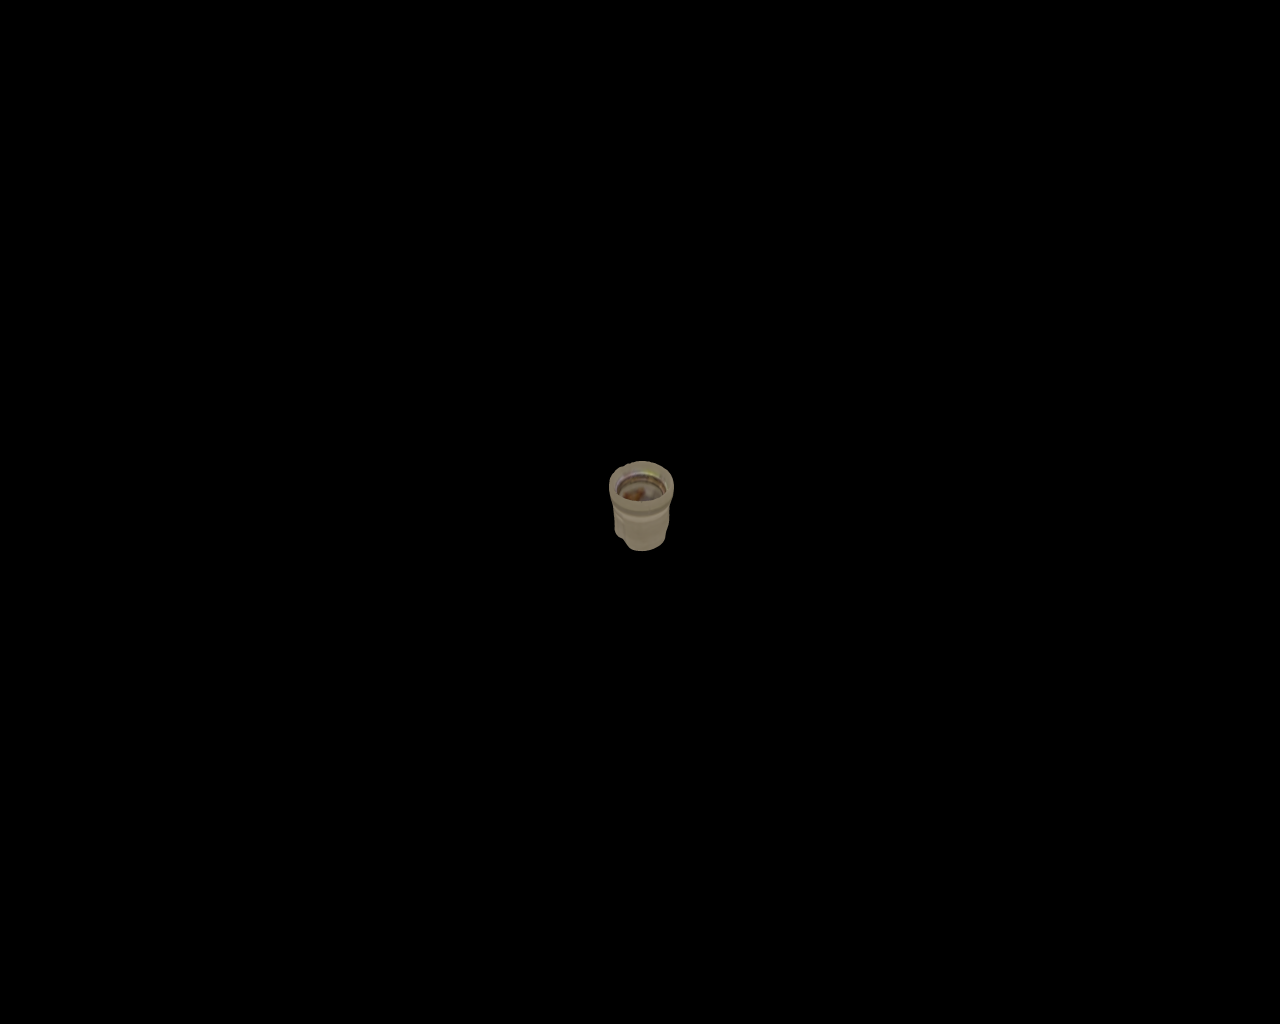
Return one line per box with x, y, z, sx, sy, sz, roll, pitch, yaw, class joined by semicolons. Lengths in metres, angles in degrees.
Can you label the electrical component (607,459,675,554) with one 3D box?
0.001;-0.003;0.650;0.040;0.046;0.040;0;43;0;electrical component
